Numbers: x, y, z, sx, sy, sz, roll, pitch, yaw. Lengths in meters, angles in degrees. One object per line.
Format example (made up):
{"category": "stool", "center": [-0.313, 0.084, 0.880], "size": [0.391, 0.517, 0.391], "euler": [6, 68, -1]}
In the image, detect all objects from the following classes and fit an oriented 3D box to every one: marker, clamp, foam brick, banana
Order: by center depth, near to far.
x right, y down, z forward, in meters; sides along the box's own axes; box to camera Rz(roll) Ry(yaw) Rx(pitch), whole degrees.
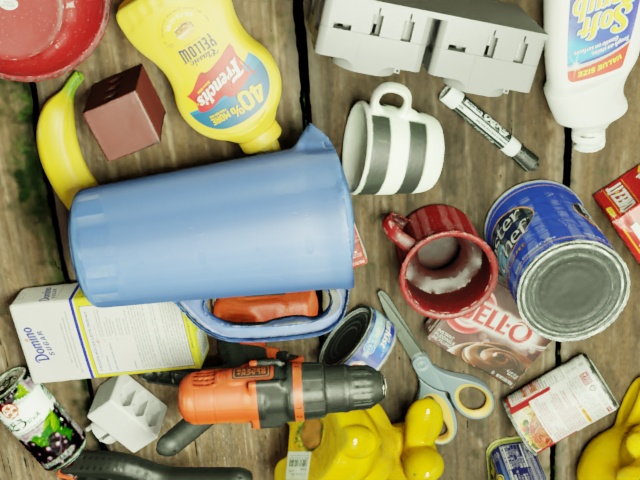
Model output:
{"category": "foam brick", "center": [-0.173, -0.113, 0.947], "size": [0.053, 0.078, 0.051], "euler": [-21, 117, 6]}
{"category": "banana", "center": [-0.213, -0.055, 0.995], "size": [0.069, 0.037, 0.198], "euler": [-19, 115, 6]}
{"category": "marker", "center": [0.162, -0.104, 1.008], "size": [0.121, 0.020, 0.020], "euler": [37, 108, -19]}
{"category": "clamp", "center": [-0.096, 0.157, 1.064], "size": [0.171, 0.120, 0.039], "euler": [-10, 137, -3]}
{"category": "clamp", "center": [-0.168, 0.254, 1.118], "size": [0.210, 0.036, 0.165], "euler": [17, 146, -6]}

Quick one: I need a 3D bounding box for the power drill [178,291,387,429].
{"category": "power drill", "center": [-0.036, 0.105, 1.001], "size": [0.184, 0.187, 0.057], "euler": [-3, 114, -1]}

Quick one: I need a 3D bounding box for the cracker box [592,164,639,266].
{"category": "cracker box", "center": [0.402, -0.032, 1.030], "size": [0.214, 0.072, 0.164], "euler": [-35, 113, 13]}

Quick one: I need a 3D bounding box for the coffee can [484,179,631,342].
{"category": "coffee can", "center": [0.219, 0.016, 1.002], "size": [0.102, 0.140, 0.103], "euler": [-2, 116, -3]}

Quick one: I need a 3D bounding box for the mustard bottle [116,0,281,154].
{"category": "mustard bottle", "center": [-0.090, -0.147, 0.948], "size": [0.096, 0.058, 0.191], "euler": [-30, 114, 7]}

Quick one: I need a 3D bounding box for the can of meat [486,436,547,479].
{"category": "can of meat", "center": [0.219, 0.280, 1.160], "size": [0.057, 0.084, 0.102], "euler": [-8, 116, 0]}

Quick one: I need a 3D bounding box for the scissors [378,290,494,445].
{"category": "scissors", "center": [0.126, 0.128, 1.118], "size": [0.096, 0.016, 0.202], "euler": [-14, 116, 1]}

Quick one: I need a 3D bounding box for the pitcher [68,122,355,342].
{"category": "pitcher", "center": [-0.089, 0.003, 0.945], "size": [0.243, 0.149, 0.145], "euler": [-8, 145, 1]}

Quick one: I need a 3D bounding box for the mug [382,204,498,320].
{"category": "mug", "center": [0.107, 0.011, 1.024], "size": [0.117, 0.081, 0.093], "euler": [30, 110, -17]}

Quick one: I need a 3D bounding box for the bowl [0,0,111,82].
{"category": "bowl", "center": [-0.262, -0.205, 0.910], "size": [0.162, 0.055, 0.162], "euler": [-2, 115, -4]}

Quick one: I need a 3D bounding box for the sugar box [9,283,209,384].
{"category": "sugar box", "center": [-0.205, 0.086, 1.047], "size": [0.176, 0.048, 0.093], "euler": [-4, 116, 10]}

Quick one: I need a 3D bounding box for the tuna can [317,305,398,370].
{"category": "tuna can", "center": [0.036, 0.107, 1.063], "size": [0.033, 0.086, 0.086], "euler": [39, 107, -17]}

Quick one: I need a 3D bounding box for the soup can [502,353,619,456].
{"category": "soup can", "center": [0.252, 0.172, 1.120], "size": [0.102, 0.068, 0.068], "euler": [-32, 114, 10]}

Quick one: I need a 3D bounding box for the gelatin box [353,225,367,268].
{"category": "gelatin box", "center": [-0.007, 0.001, 1.040], "size": [0.089, 0.030, 0.073], "euler": [-19, 115, 4]}

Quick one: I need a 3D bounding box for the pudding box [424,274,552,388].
{"category": "pudding box", "center": [0.177, 0.086, 1.088], "size": [0.113, 0.039, 0.090], "euler": [30, 110, -17]}

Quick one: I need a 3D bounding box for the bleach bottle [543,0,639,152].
{"category": "bleach bottle", "center": [0.250, -0.199, 0.946], "size": [0.102, 0.068, 0.251], "euler": [-6, 118, -1]}
